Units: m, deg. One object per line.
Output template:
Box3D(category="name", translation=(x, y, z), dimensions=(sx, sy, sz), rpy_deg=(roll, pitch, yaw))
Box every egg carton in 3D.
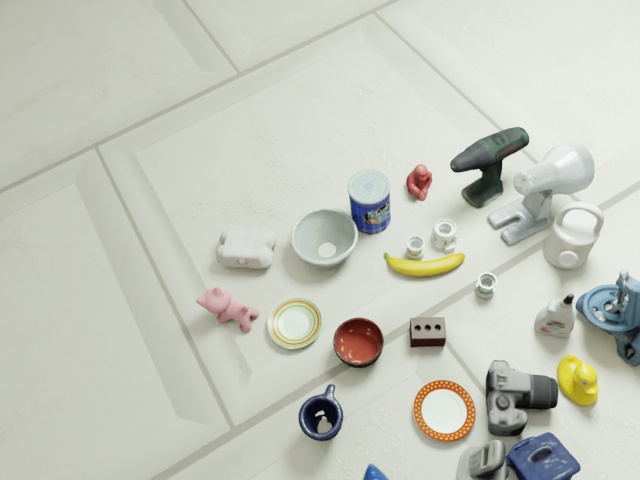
Box3D(category="egg carton", translation=(-0.184, 0.021, 1.441), dimensions=(0.150, 0.069, 0.107), rpy_deg=(2, 59, 9))

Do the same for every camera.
Box3D(category="camera", translation=(0.409, 0.319, 1.161), dimensions=(0.136, 0.101, 0.143), rpy_deg=(2, 59, 9))

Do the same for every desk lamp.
Box3D(category="desk lamp", translation=(0.518, -0.114, 1.346), dimensions=(0.203, 0.214, 0.117), rpy_deg=(-27, 59, -9))

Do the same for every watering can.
Box3D(category="watering can", translation=(0.575, -0.014, 1.289), dimensions=(0.101, 0.194, 0.173), rpy_deg=(-1, 58, 7))

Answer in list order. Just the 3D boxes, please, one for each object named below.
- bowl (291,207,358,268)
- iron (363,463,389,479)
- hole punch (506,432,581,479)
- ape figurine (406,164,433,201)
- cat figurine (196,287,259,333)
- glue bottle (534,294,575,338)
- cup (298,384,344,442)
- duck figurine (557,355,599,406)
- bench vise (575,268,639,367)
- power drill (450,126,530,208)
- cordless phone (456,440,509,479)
Box3D(category="bowl", translation=(0.013, 0.005, 1.422), dimensions=(0.167, 0.075, 0.167), rpy_deg=(-3, 58, 6))
Box3D(category="iron", translation=(0.121, 0.529, 1.046), dimensions=(0.118, 0.142, 0.258), rpy_deg=(-15, 58, -1))
Box3D(category="hole punch", translation=(0.423, 0.428, 1.098), dimensions=(0.109, 0.091, 0.101), rpy_deg=(-25, 59, -8))
Box3D(category="ape figurine", translation=(0.258, -0.159, 1.480), dimensions=(0.078, 0.092, 0.076), rpy_deg=(-30, 59, -11))
Box3D(category="cat figurine", translation=(-0.217, 0.152, 1.336), dimensions=(0.127, 0.118, 0.067), rpy_deg=(15, 62, 16))
Box3D(category="glue bottle", translation=(0.506, 0.154, 1.207), dimensions=(0.078, 0.173, 0.037), rpy_deg=(9, 60, 13))
Box3D(category="cup", translation=(0.010, 0.365, 1.189), dimensions=(0.091, 0.095, 0.118), rpy_deg=(13, 61, 15))
Box3D(category="duck figurine", translation=(0.537, 0.280, 1.177), dimensions=(0.077, 0.086, 0.104), rpy_deg=(-16, 58, -2))
Box3D(category="bench vise", translation=(0.640, 0.148, 1.165), dimensions=(0.206, 0.220, 0.122), rpy_deg=(30, 67, 23))
Box3D(category="power drill", translation=(0.406, -0.175, 1.402), dimensions=(0.230, 0.209, 0.075), rpy_deg=(-33, 60, -13))
Box3D(category="cordless phone", translation=(0.301, 0.445, 1.048), dimensions=(0.094, 0.185, 0.147), rpy_deg=(6, 60, 11))
